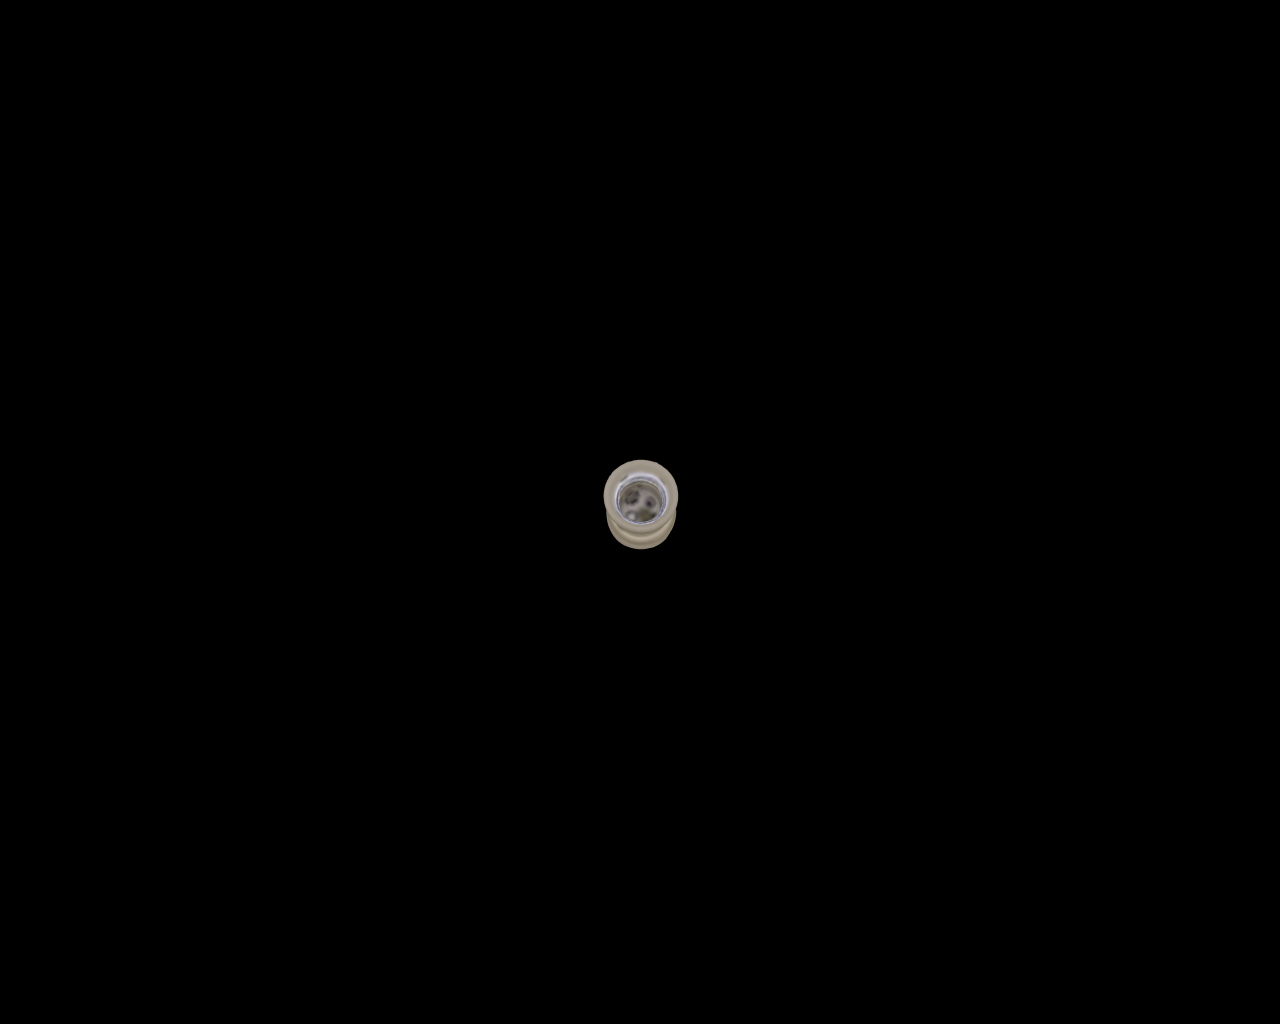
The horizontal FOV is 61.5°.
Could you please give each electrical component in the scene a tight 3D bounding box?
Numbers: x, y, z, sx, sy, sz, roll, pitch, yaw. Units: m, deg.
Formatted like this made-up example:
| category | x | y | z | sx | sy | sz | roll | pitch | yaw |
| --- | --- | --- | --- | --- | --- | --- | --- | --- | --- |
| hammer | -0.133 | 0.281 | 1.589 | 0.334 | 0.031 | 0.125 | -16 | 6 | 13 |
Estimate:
| category | x | y | z | sx | sy | sz | roll | pitch | yaw |
| --- | --- | --- | --- | --- | --- | --- | --- | --- | --- |
| electrical component | 0.001 | -0.003 | 0.650 | 0.045 | 0.045 | 0.055 | 0 | -16 | 0 |
